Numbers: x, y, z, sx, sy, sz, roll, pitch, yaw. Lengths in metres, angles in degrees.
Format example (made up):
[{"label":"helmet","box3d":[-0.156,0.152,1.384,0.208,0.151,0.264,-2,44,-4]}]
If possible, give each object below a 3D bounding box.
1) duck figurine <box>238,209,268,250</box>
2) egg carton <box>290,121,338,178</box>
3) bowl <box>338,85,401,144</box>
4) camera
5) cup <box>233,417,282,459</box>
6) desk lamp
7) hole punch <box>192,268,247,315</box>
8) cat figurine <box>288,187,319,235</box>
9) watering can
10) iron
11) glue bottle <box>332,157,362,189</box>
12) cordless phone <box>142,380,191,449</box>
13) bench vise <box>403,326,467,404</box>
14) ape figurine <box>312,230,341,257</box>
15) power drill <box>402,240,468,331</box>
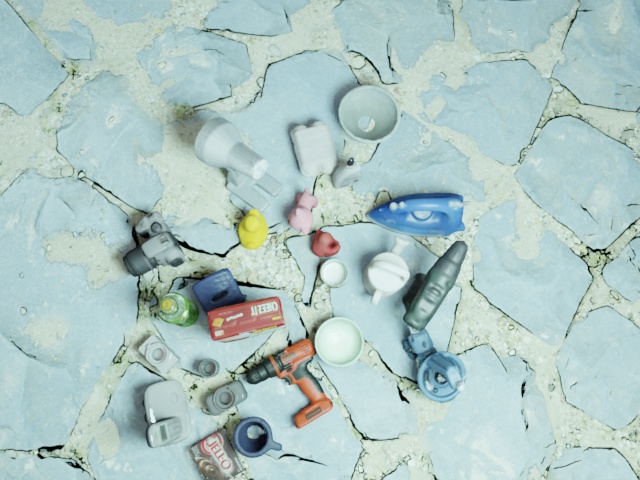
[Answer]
[{"label":"duck figurine","box3d":[-0.172,-0.030,1.461,0.077,0.086,0.104,7,78,-1]},{"label":"egg carton","box3d":[-0.013,-0.241,1.522,0.107,0.069,0.150,-15,79,-6]},{"label":"bowl","box3d":[0.130,-0.327,1.545,0.167,0.074,0.167,1,78,-3]},{"label":"camera","box3d":[-0.428,0.019,1.430,0.137,0.101,0.143,-31,81,-8]},{"label":"cup","box3d":[-0.143,0.466,1.354,0.117,0.095,0.092,20,78,2]},{"label":"desk lamp","box3d":[-0.198,-0.189,1.428,0.203,0.213,0.118,36,79,5]},{"label":"hole punch","box3d":[-0.248,0.133,1.421,0.109,0.091,0.101,-28,81,-8]},{"label":"cat figurine","box3d":[-0.044,-0.072,1.461,0.067,0.117,0.128,12,78,0]},{"label":"watering can","box3d":[0.165,0.073,1.402,0.101,0.194,0.173,2,78,-2]},{"label":"iron","box3d":[0.253,-0.077,1.465,0.258,0.141,0.119,-1,78,-3]},{"label":"glue bottle","box3d":[0.074,-0.177,1.460,0.078,0.173,0.037,-16,79,-6]},{"label":"cordless phone","box3d":[-0.363,0.400,1.310,0.094,0.185,0.147,-16,79,-6]},{"label":"bench vise","box3d":[0.264,0.296,1.347,0.207,0.219,0.121,44,80,6]},{"label":"ape figurine","box3d":[0.013,0.005,1.460,0.076,0.092,0.078,-29,81,-8]},{"label":"power drill","box3d":[0.269,0.115,1.391,0.075,0.208,0.230,30,78,4]}]
